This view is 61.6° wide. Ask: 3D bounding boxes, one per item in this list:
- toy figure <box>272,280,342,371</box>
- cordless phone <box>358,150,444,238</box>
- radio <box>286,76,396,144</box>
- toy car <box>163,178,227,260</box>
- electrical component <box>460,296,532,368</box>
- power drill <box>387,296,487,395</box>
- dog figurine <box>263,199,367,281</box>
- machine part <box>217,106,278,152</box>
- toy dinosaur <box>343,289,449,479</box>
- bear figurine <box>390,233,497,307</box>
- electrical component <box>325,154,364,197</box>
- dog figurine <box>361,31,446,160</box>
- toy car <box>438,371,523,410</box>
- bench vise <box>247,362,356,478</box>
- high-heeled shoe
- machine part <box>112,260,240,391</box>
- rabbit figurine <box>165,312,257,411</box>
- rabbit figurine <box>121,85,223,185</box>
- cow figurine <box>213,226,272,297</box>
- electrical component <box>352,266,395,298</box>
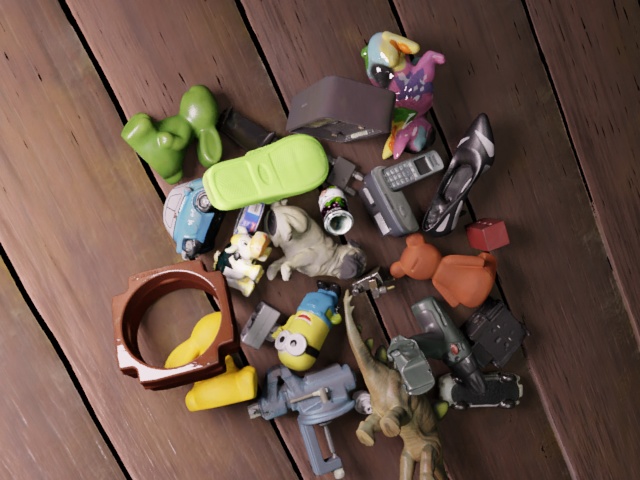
[{"bbox_3d":[-0.015,0.165,1.033,0.089,0.082,0.180,48,57,-22],"label":"toy figure"},{"bbox_3d":[0.184,-0.094,1.074,0.184,0.088,0.146,-25,84,-19],"label":"cordless phone"},{"bbox_3d":[0.033,-0.224,0.956,0.131,0.230,0.073,9,93,-20],"label":"radio"},{"bbox_3d":[-0.230,-0.050,0.977,0.103,0.109,0.161,26,100,8],"label":"toy car"},{"bbox_3d":[0.373,0.208,1.166,0.115,0.058,0.134,44,84,-12],"label":"electrical component"},{"bbox_3d":[0.235,0.231,1.062,0.207,0.086,0.232,-16,75,-45],"label":"power drill"},{"bbox_3d":[-0.004,-0.001,1.042,0.190,0.121,0.172,-6,101,-27],"label":"dog figurine"},{"bbox_3d":[-0.133,-0.189,1.012,0.138,0.039,0.084,39,90,-20],"label":"machine part"},{"bbox_3d":[0.152,0.319,1.058,0.470,0.105,0.198,58,38,-16],"label":"toy dinosaur"},{"bbox_3d":[0.254,0.059,1.107,0.196,0.132,0.120,25,109,10],"label":"bear figurine"},{"bbox_3d":[0.039,-0.130,1.070,0.094,0.021,0.063,29,88,-15],"label":"electrical component"},{"bbox_3d":[0.150,-0.267,1.045,0.191,0.108,0.219,17,93,-16],"label":"dog figurine"},{"bbox_3d":[0.351,0.327,1.173,0.202,0.056,0.073,3,88,-15],"label":"toy car"},{"bbox_3d":[-0.018,0.352,1.043,0.224,0.129,0.240,-17,87,-21],"label":"bench vise"},{"bbox_3d":[0.268,-0.127,1.075,0.145,0.086,0.248,-15,119,-39],"label":"high-heeled shoe"},{"bbox_3d":[-0.250,0.149,0.942,0.201,0.087,0.201,-15,64,-4],"label":"machine part"},{"bbox_3d":[-0.202,0.224,1.010,0.162,0.122,0.173,-7,83,-4],"label":"rabbit figurine"},{"bbox_3d":[-0.239,-0.190,0.944,0.170,0.121,0.159,-45,105,-7],"label":"rabbit figurine"},{"bbox_3d":[-0.143,0.028,0.972,0.098,0.167,0.068,27,52,2],"label":"cow figurine"},{"bbox_3d":[0.108,0.086,1.071,0.078,0.102,0.045,-29,95,12],"label":"electrical component"}]
